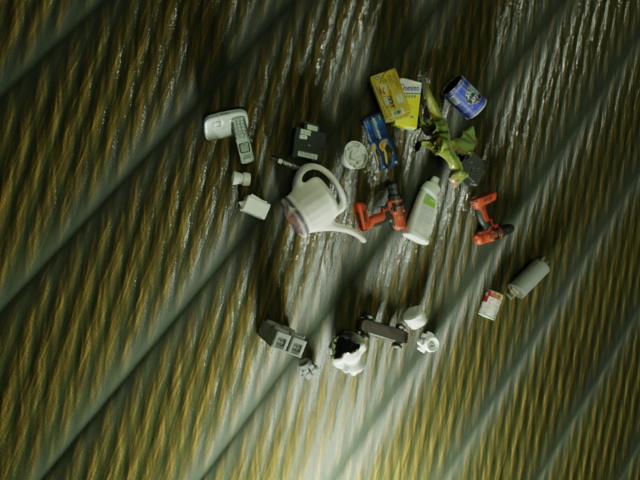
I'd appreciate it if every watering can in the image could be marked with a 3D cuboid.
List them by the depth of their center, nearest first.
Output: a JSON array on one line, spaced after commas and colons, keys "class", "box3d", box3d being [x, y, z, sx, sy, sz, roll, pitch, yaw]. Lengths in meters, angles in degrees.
[{"class": "watering can", "box3d": [0.005, -0.088, 1.753, 0.226, 0.345, 0.104, -35, 11, -15]}]

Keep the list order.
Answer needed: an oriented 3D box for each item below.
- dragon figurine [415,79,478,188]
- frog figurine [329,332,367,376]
[{"class": "dragon figurine", "box3d": [0.483, -0.400, 1.929, 0.242, 0.414, 0.121, 7, -13, -25]}, {"class": "frog figurine", "box3d": [0.107, 0.397, 1.802, 0.124, 0.138, 0.156, 43, -6, 40]}]
